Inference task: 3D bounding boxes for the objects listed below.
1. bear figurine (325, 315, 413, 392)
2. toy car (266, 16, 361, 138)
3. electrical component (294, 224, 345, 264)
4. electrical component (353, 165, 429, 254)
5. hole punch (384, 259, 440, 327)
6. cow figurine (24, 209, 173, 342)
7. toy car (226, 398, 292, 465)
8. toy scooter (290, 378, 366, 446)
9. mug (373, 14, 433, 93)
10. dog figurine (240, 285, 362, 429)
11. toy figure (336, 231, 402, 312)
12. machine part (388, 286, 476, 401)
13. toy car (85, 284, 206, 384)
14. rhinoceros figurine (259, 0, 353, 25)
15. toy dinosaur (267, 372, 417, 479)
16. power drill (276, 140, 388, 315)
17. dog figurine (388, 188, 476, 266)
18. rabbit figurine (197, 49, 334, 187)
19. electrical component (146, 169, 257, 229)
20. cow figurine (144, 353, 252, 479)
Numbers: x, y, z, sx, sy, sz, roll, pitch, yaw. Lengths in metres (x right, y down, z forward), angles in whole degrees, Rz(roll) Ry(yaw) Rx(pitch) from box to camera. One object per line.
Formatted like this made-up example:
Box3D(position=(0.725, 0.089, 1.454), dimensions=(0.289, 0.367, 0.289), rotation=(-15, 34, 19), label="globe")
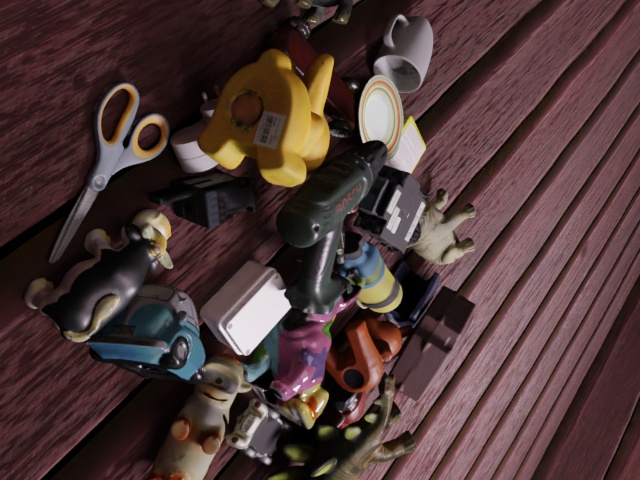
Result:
Box3D(position=(0.084, 0.180, 0.965), dimensions=(0.132, 0.120, 0.196), rotation=(59, 32, -6), label="bear figurine")
Box3D(position=(-0.004, -0.215, 0.741), dimensions=(0.202, 0.053, 0.089), rotation=(31, 62, -52), label="toy car")
Box3D(position=(-0.001, -0.004, 0.822), dimensions=(0.045, 0.078, 0.102), rotation=(-75, 165, -58), label="electrical component")
Box3D(position=(0.114, -0.052, 0.867), dimensions=(0.134, 0.058, 0.115), rotation=(33, 79, -55), label="electrical component")
Box3D(position=(0.186, 0.117, 1.070), dimensions=(0.142, 0.092, 0.115), rotation=(-58, 143, -20), label="hole punch")
Box3D(position=(-0.214, 0.031, 0.567), dimensions=(0.167, 0.098, 0.068), rotation=(-48, 129, -25), label="cow figurine")
Box3D(position=(-0.091, 0.288, 0.807), dimensions=(0.073, 0.056, 0.201), rotation=(-56, 160, -20), label="toy car")
Box3D(position=(0.027, 0.339, 0.986), dimensions=(0.184, 0.075, 0.135), rotation=(-47, 135, -21), label="toy scooter")
Box3D(position=(0.132, -0.308, 0.849), dimensions=(0.109, 0.081, 0.107), rotation=(46, 59, -41), label="mug")
Box3D(position=(-0.015, 0.158, 0.843), dimensions=(0.219, 0.109, 0.191), rotation=(-53, 137, -24), label="dog figurine")
Box3D(position=(0.082, 0.062, 0.924), dimensions=(0.082, 0.089, 0.180), rotation=(-46, 138, -16), label="toy figure")
Box3D(position=(0.226, 0.210, 1.084), dimensions=(0.201, 0.087, 0.201), rotation=(-35, 150, -55), label="machine part")
Box3D(position=(-0.185, 0.105, 0.627), dimensions=(0.161, 0.109, 0.103), rotation=(64, 32, -63), label="toy car")
Box3D(position=(-0.024, -0.336, 0.654), dimensions=(0.190, 0.073, 0.112), rotation=(9, 99, -50), label="rhinoceros figurine")
Box3D(position=(0.016, 0.401, 0.900), dimensions=(0.198, 0.105, 0.470), rotation=(7, 118, -27), label="toy dinosaur")
Box3D(position=(0.022, -0.014, 0.727), dimensions=(0.232, 0.086, 0.207), rotation=(-39, 150, -51), label="power drill")
Box3D(position=(0.189, 0.002, 1.033), dimensions=(0.190, 0.121, 0.172), rotation=(-21, 118, -26), label="dog figurine")
Box3D(position=(-0.043, -0.137, 0.622), dimensions=(0.173, 0.122, 0.162), rotation=(19, 80, -65), label="rabbit figurine")
Box3D(position=(-0.142, -0.046, 0.636), dimensions=(0.119, 0.075, 0.047), rotation=(-28, 125, -44), label="electrical component")
Box3D(position=(-0.155, 0.238, 0.716), dimensions=(0.127, 0.085, 0.194), rotation=(-83, -162, -77), label="cow figurine")
